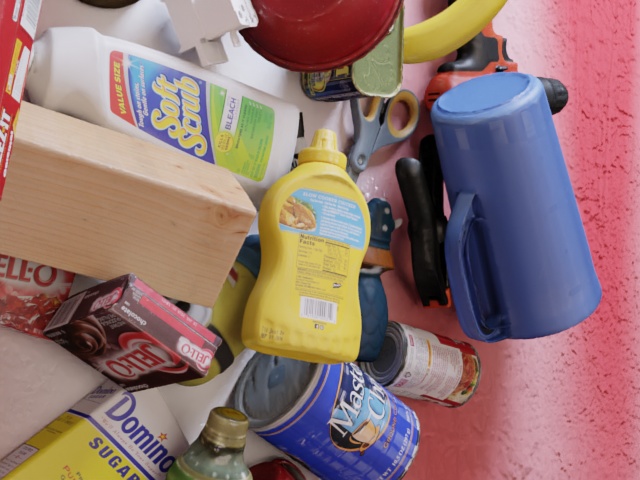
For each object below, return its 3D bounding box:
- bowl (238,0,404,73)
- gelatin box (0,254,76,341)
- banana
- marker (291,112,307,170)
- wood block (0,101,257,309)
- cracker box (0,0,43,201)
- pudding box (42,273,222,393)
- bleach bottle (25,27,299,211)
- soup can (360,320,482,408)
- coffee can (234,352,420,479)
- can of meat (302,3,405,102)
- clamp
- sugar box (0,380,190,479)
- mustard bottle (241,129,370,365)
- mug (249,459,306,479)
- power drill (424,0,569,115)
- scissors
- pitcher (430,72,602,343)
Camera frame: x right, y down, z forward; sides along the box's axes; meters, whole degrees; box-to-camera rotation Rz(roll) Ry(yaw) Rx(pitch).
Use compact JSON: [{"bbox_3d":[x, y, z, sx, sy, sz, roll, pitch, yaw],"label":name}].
[{"bbox_3d":[-0.010,-0.225,0.899,0.055,0.162,0.162,2,90,-77],"label":"bowl"},{"bbox_3d":[-0.237,0.031,0.818,0.089,0.030,0.073,22,78,-35],"label":"gelatin box"},{"bbox_3d":[0.128,-0.222,1.017,0.197,0.037,0.069,-32,98,-4],"label":"banana"},{"bbox_3d":[-0.017,-0.062,0.981,0.020,0.020,0.121,-14,99,-35],"label":"marker"},{"bbox_3d":[-0.166,-0.030,0.800,0.205,0.090,0.091,17,109,-27],"label":"wood block"},{"bbox_3d":[-0.297,-0.124,0.676,0.213,0.072,0.164,10,84,3],"label":"cracker box"},{"bbox_3d":[-0.141,0.072,0.796,0.090,0.114,0.039,41,57,-24],"label":"pudding box"},{"bbox_3d":[-0.139,-0.102,0.867,0.250,0.068,0.102,16,82,-33],"label":"bleach bottle"},{"bbox_3d":[0.097,0.121,1.040,0.102,0.069,0.068,19,80,-34],"label":"soup can"},{"bbox_3d":[0.007,0.156,0.954,0.140,0.103,0.102,41,68,-30],"label":"coffee can"},{"bbox_3d":[0.028,-0.177,0.970,0.057,0.084,0.102,1,90,-36],"label":"can of meat"},{"bbox_3d":[0.108,-0.020,1.051,0.120,0.039,0.171,-48,135,-55],"label":"clamp"},{"bbox_3d":[-0.190,0.189,0.847,0.176,0.048,0.093,-37,112,-28],"label":"sugar box"},{"bbox_3d":[-0.006,0.001,0.875,0.096,0.058,0.191,13,75,-24],"label":"mustard bottle"},{"bbox_3d":[-0.038,0.242,0.940,0.081,0.093,0.117,51,34,-20],"label":"mug"},{"bbox_3d":[0.185,-0.215,1.099,0.184,0.057,0.188,-6,95,-35],"label":"power drill"},{"bbox_3d":[0.051,-0.076,1.025,0.096,0.016,0.202,17,78,-38],"label":"scissors"},{"bbox_3d":[0.180,-0.028,1.032,0.145,0.149,0.243,-16,115,7],"label":"pitcher"}]
